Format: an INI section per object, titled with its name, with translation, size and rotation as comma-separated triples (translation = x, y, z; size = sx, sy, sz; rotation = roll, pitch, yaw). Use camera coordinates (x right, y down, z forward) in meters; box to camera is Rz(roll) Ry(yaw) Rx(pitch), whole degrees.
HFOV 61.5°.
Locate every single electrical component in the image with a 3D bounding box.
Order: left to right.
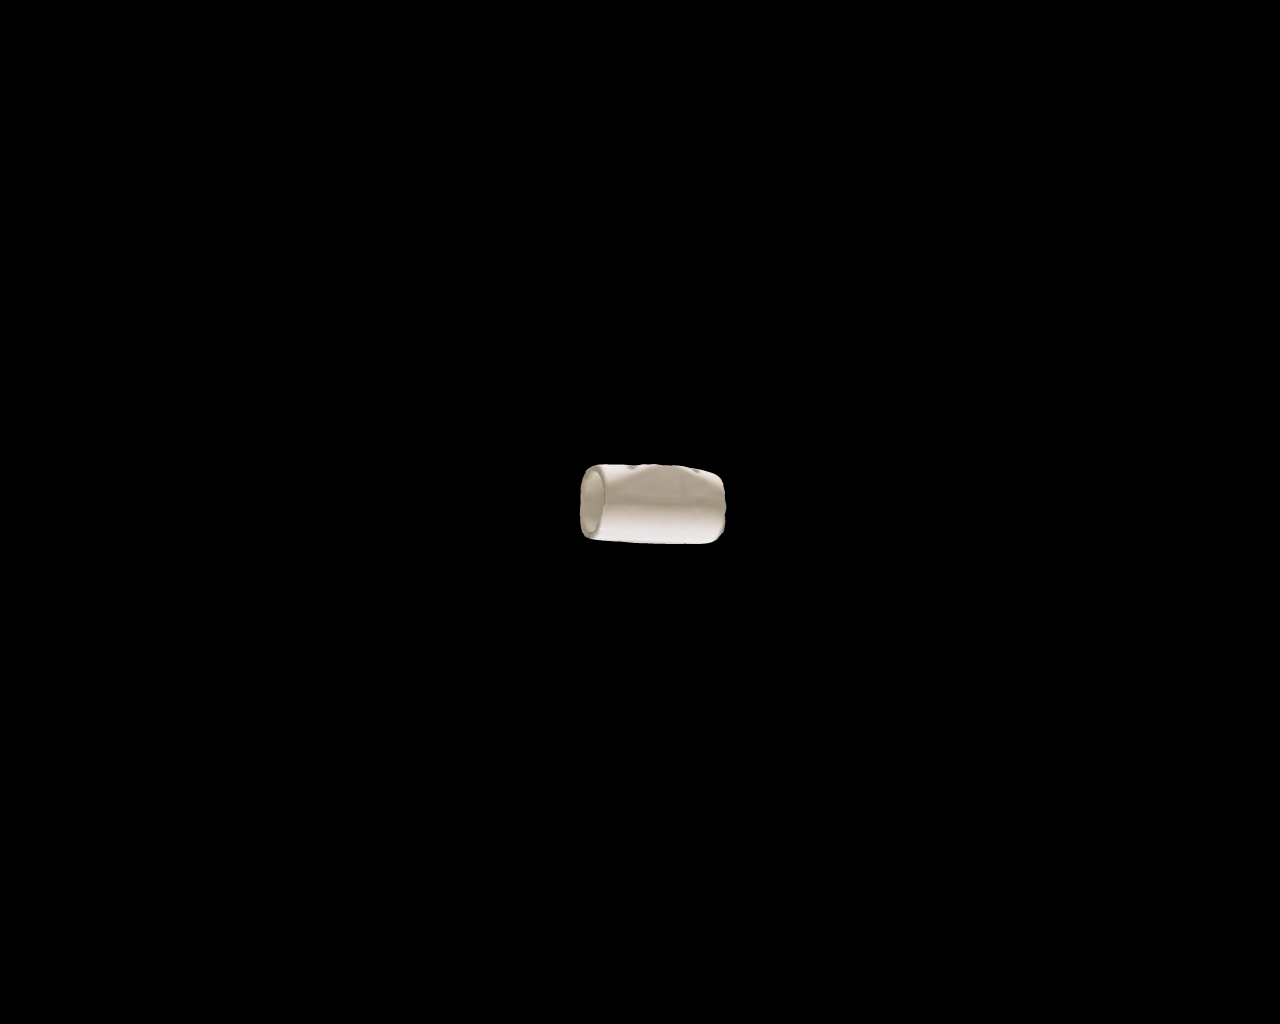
[electrical component]
translation = 0.001, -0.003, 0.650
size = 0.077, 0.044, 0.079
rotation = 3, -7, -22
